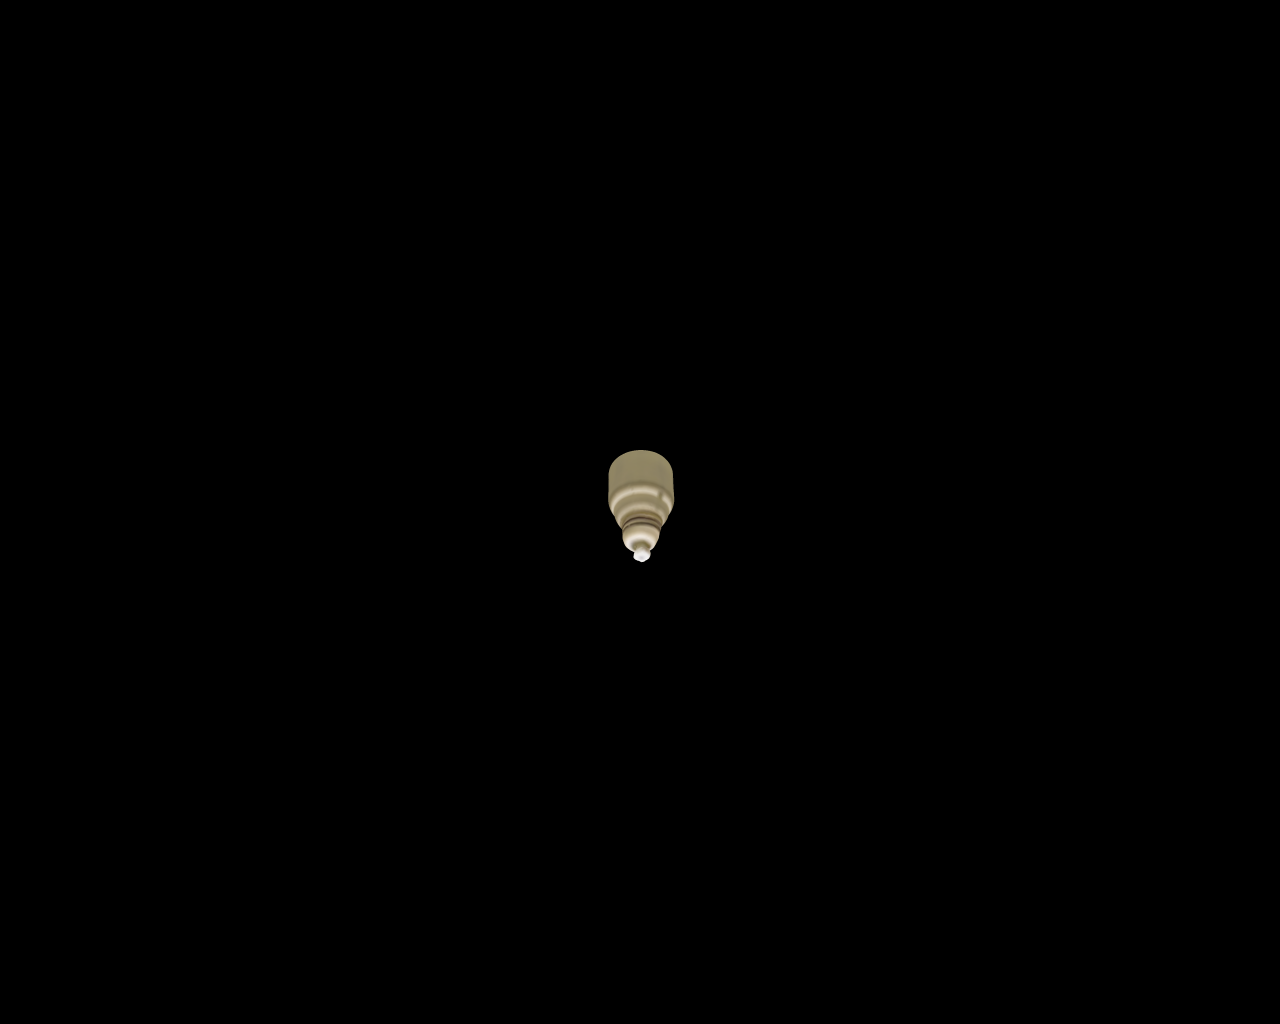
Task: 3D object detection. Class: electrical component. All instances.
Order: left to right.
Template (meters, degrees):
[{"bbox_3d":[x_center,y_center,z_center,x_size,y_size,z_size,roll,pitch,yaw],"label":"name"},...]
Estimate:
[{"bbox_3d":[0.001,-0.003,0.650,0.040,0.078,0.040,0,-42,0],"label":"electrical component"}]
